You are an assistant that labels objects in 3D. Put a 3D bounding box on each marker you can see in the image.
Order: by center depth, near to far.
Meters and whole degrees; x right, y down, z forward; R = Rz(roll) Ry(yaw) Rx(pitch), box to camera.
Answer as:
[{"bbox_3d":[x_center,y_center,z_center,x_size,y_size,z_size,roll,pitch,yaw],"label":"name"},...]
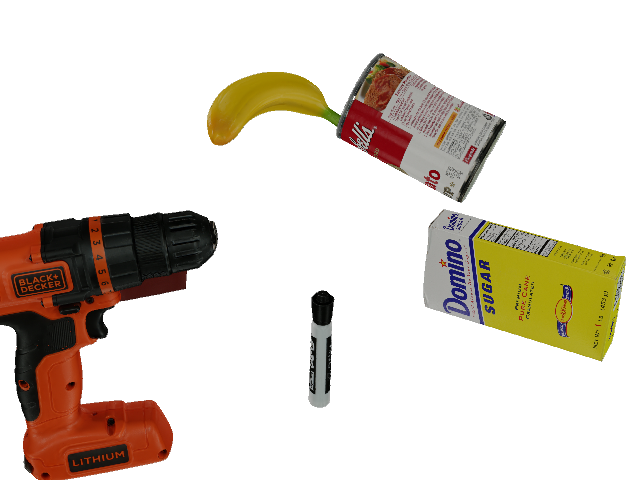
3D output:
[{"bbox_3d":[0.000,0.092,0.904,0.020,0.121,0.020,1,36,-1],"label":"marker"}]

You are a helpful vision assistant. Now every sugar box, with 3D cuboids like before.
[{"bbox_3d":[0.182,0.039,0.975,0.176,0.093,0.048,14,34,22],"label":"sugar box"}]

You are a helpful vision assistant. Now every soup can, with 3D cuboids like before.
[{"bbox_3d":[0.072,-0.080,0.758,0.102,0.068,0.068,29,4,8],"label":"soup can"}]

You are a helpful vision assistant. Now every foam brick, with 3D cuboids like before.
[{"bbox_3d":[-0.181,0.024,1.085,0.078,0.051,0.053,-10,21,-28],"label":"foam brick"}]

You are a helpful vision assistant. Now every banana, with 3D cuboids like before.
[{"bbox_3d":[-0.050,-0.128,1.004,0.070,0.037,0.197,42,33,22],"label":"banana"}]

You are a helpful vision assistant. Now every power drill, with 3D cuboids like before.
[{"bbox_3d":[-0.154,0.071,0.743,0.184,0.188,0.057,-9,26,-5],"label":"power drill"}]
